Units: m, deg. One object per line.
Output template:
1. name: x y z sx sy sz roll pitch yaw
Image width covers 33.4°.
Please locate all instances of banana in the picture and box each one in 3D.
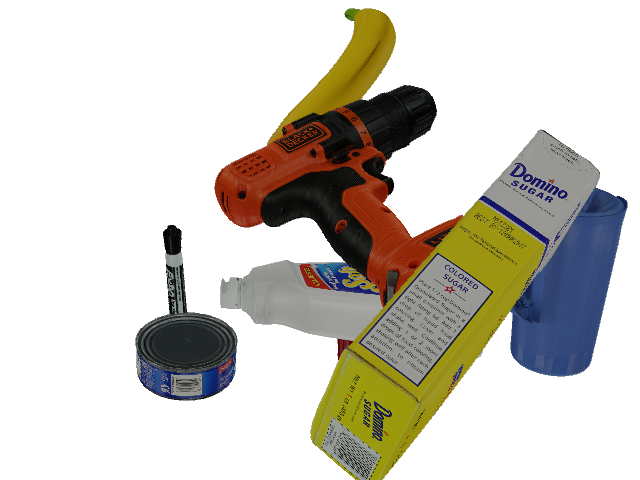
1. banana: 0.020 -0.141 0.907 0.070 0.197 0.037 -18 -57 44

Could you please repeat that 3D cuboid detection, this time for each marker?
1. marker: -0.150 0.039 1.105 0.020 0.121 0.020 0 28 0

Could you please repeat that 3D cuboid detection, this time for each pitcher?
1. pitcher: 0.306 0.052 1.388 0.149 0.243 0.145 5 23 5

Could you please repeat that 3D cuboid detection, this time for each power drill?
1. power drill: 0.049 -0.030 0.714 0.184 0.057 0.188 -29 45 -24

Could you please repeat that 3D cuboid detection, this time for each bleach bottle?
1. bleach bottle: 0.029 0.060 1.026 0.251 0.068 0.102 2 29 2

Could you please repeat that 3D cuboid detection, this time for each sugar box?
1. sugar box: 0.068 0.031 0.518 0.176 0.048 0.093 -43 -17 -33

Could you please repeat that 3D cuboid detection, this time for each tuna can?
1. tuna can: -0.114 0.098 0.907 0.086 0.034 0.086 3 29 -2

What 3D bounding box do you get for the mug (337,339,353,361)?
1. mug: 0.073 0.104 1.224 0.117 0.081 0.093 -3 23 -8
